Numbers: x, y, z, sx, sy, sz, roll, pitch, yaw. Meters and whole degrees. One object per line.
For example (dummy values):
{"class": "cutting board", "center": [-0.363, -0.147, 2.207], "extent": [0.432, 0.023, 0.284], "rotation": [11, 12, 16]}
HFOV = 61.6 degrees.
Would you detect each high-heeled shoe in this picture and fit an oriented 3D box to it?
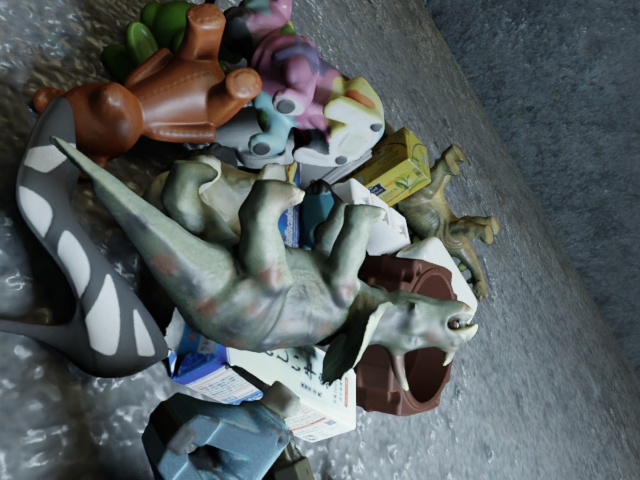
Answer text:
{"class": "high-heeled shoe", "center": [-0.195, -0.006, 0.480], "extent": [0.145, 0.086, 0.248], "rotation": [12, 70, -26]}

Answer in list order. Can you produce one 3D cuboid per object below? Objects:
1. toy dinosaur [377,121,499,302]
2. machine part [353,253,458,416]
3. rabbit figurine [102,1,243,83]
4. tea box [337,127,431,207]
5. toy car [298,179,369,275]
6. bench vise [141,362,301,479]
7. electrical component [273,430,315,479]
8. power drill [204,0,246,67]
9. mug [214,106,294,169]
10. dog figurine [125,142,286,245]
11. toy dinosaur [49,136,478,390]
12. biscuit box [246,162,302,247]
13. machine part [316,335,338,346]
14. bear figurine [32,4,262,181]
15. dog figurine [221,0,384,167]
{"class": "toy dinosaur", "center": [0.183, -0.093, 1.014], "extent": [0.105, 0.198, 0.471], "rotation": [-14, 76, -57]}
{"class": "machine part", "center": [0.114, 0.126, 0.725], "extent": [0.201, 0.087, 0.201], "rotation": [17, 79, -53]}
{"class": "rabbit figurine", "center": [-0.180, -0.216, 0.679], "extent": [0.159, 0.121, 0.170], "rotation": [24, 59, -38]}
{"class": "tea box", "center": [0.103, -0.108, 0.939], "extent": [0.068, 0.170, 0.098], "rotation": [39, 38, -31]}
{"class": "toy car", "center": [-0.002, -0.002, 0.757], "extent": [0.109, 0.103, 0.162], "rotation": [40, 25, -49]}
{"class": "bench vise", "center": [-0.057, 0.234, 0.417], "extent": [0.240, 0.129, 0.223], "rotation": [47, 59, -20]}
{"class": "electrical component", "center": [-0.033, 0.256, 0.554], "extent": [0.078, 0.045, 0.102], "rotation": [53, 16, -78]}
{"class": "power drill", "center": [-0.106, -0.302, 0.864], "extent": [0.207, 0.086, 0.232], "rotation": [35, 40, -26]}
{"class": "mug", "center": [-0.090, -0.127, 0.704], "extent": [0.080, 0.107, 0.110], "rotation": [93, -12, -49]}
{"class": "dog figurine", "center": [-0.146, -0.046, 0.587], "extent": [0.172, 0.191, 0.121], "rotation": [0, 107, -38]}
{"class": "toy dinosaur", "center": [-0.043, 0.042, 0.493], "extent": [0.405, 0.131, 0.192], "rotation": [11, 91, -30]}
{"class": "biscuit box", "center": [-0.067, -0.048, 0.743], "extent": [0.059, 0.063, 0.203], "rotation": [34, 38, -34]}
{"class": "machine part", "center": [0.046, 0.099, 0.767], "extent": [0.243, 0.079, 0.079], "rotation": [0, 64, -55]}
{"class": "bear figurine", "center": [-0.182, -0.151, 0.561], "extent": [0.196, 0.132, 0.120], "rotation": [-25, 84, -35]}
{"class": "dog figurine", "center": [-0.024, -0.209, 0.653], "extent": [0.191, 0.108, 0.219], "rotation": [6, 58, -23]}
